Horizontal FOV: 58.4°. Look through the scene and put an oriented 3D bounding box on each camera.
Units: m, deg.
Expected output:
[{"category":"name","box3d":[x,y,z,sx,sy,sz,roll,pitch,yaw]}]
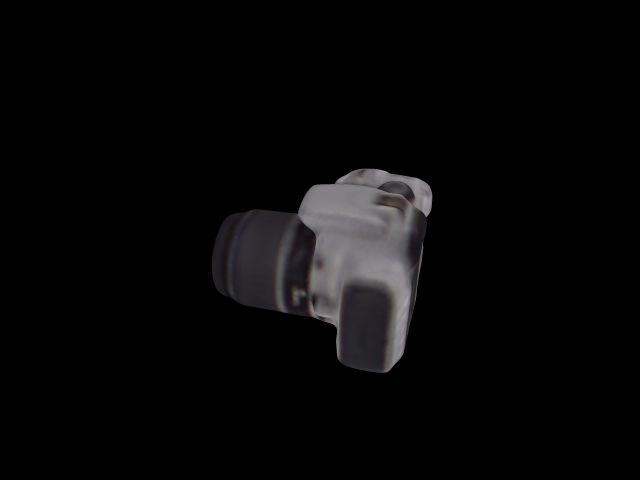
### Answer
[{"category":"camera","box3d":[0.004,0.001,0.400,0.136,0.101,0.143,8,36,12]}]
